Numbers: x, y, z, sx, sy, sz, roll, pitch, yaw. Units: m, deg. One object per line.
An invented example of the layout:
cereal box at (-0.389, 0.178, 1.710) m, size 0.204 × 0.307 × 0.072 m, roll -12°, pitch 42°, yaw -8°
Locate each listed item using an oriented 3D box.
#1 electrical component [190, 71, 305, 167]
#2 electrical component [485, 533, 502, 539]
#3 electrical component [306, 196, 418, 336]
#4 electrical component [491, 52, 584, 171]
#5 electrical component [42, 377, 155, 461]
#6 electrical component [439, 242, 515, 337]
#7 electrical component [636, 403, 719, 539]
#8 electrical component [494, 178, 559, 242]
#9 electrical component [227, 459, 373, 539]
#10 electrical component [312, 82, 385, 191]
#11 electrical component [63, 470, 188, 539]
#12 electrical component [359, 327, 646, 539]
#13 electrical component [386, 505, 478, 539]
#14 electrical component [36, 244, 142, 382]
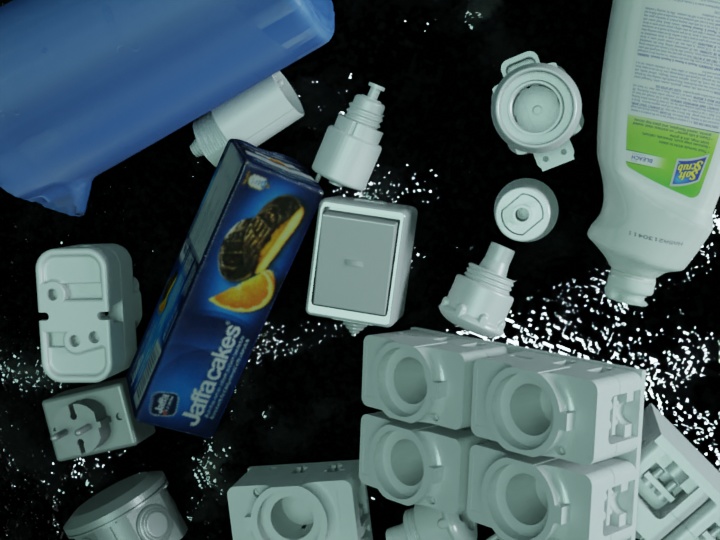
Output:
electrical component at (-0.084, -0.105, 0.755) m, size 0.081 × 0.043 × 0.043 m, roll -31°, pitch 89°, yaw 12°
electrical component at (0.118, 0.178, 0.743) m, size 0.077 × 0.047 × 0.065 m, roll -39°, pitch 88°, yaw 12°
electrical component at (0.000, 0.000, 0.740) m, size 0.062 × 0.061 × 0.096 m, roll 9°, pitch 97°, yaw 10°
electrical component at (0.117, -0.105, 0.709) m, size 0.058 × 0.057 × 0.078 m, roll -21°, pitch 91°, yaw 12°
electrical component at (-0.198, 0.111, 0.782) m, size 0.066 × 0.077 × 0.047 m, roll -14°, pitch 93°, yaw 12°
electrical component at (0.085, 0.012, 0.734) m, size 0.048 × 0.048 × 0.062 m, roll 24°, pitch 93°, yaw 8°
electrical component at (0.223, 0.170, 0.700) m, size 0.150 × 0.089 × 0.062 m, roll 46°, pitch 102°, yaw 4°
electrical component at (0.109, -0.038, 0.713) m, size 0.044 × 0.065 × 0.044 m, roll 1°, pitch 96°, yaw 11°
electrical component at (-0.037, 0.219, 0.770) m, size 0.089 × 0.062 × 0.150 m, roll -6°, pitch 95°, yaw 12°
electrical component at (-0.003, -0.091, 0.742) m, size 0.040 × 0.040 × 0.078 m, roll 25°, pitch 99°, yaw 8°
electrical component at (-0.170, 0.185, 0.784) m, size 0.080 × 0.080 × 0.051 m, roll -26°, pitch 96°, yaw 12°
electrical component at (0.081, 0.103, 0.687) m, size 0.186 × 0.060 × 0.105 m, roll 8°, pitch 99°, yaw 45°
electrical component at (0.049, 0.182, 0.759) m, size 0.062 × 0.048 × 0.048 m, roll -24°, pitch 91°, yaw 21°
electrical component at (-0.196, 0.029, 0.782) m, size 0.054 × 0.059 × 0.095 m, roll -1°, pitch 96°, yaw 11°
